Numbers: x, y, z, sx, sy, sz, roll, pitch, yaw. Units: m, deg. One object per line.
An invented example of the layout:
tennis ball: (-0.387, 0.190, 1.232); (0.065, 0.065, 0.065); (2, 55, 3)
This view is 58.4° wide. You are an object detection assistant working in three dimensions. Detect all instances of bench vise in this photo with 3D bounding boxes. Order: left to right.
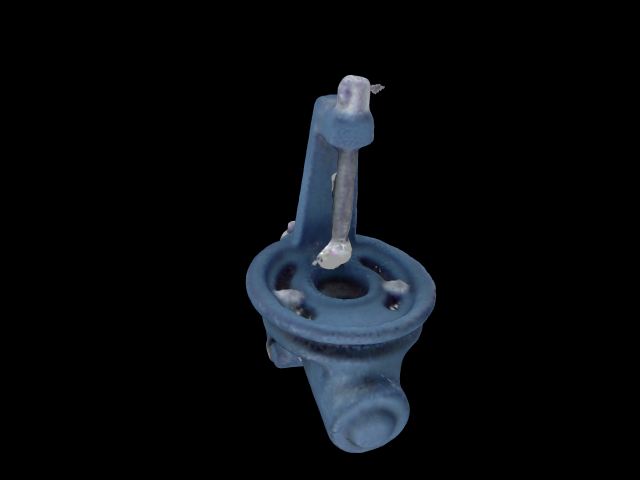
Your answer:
bench vise: (-0.007, 0.003, 0.394); (0.122, 0.220, 0.206); (-9, 16, -32)
